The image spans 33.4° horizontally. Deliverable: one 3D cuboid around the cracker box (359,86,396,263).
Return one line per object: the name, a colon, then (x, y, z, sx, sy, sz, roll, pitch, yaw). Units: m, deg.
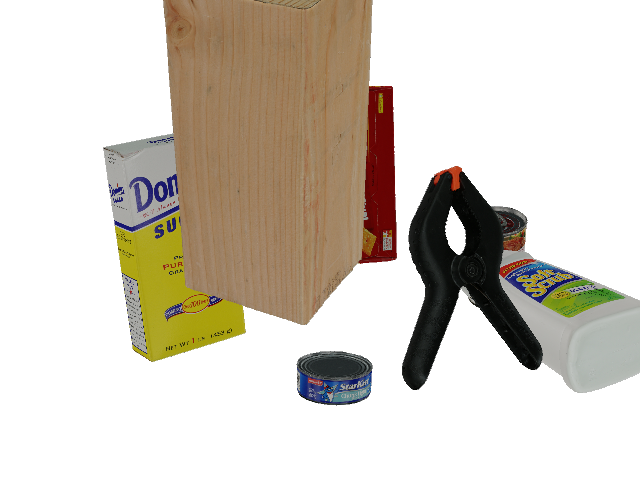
cracker box: (-0.013, -0.067, 1.064, 0.072, 0.164, 0.214, -6, 7, -30)

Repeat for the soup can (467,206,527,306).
soup can: (0.201, 0.021, 1.222, 0.068, 0.102, 0.068, -4, 29, 2)

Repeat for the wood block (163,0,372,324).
wood block: (-0.028, -0.065, 0.644, 0.091, 0.206, 0.090, 16, 37, 22)

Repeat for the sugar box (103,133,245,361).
sugar box: (-0.118, 0.002, 0.882, 0.093, 0.176, 0.048, -16, 21, -30)

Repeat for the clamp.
clamp: (0.101, 0.032, 0.822, 0.120, 0.171, 0.039, -15, -3, -29)

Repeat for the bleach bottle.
bleach bottle: (0.200, 0.059, 1.009, 0.102, 0.068, 0.251, -15, 21, -21)

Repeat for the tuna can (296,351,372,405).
tuna can: (0.015, 0.155, 1.203, 0.086, 0.034, 0.086, 1, 14, -1)
